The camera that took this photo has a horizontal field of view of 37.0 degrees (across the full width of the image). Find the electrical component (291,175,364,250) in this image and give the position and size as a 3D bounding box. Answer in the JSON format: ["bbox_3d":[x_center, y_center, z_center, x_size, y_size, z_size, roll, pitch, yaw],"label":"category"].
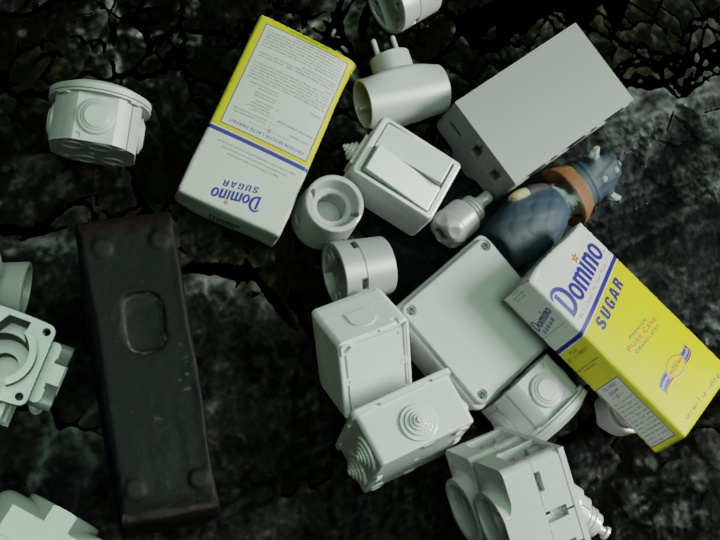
[{"bbox_3d":[-0.027,-0.049,0.905,0.055,0.047,0.055,4,75,-15],"label":"electrical component"}]

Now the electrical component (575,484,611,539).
[{"bbox_3d":[0.175,0.200,0.900,0.078,0.040,0.040,34,70,-5],"label":"electrical component"}]

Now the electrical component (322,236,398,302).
[{"bbox_3d":[0.000,0.000,0.897,0.047,0.055,0.055,-11,79,-21],"label":"electrical component"}]

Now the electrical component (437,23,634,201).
[{"bbox_3d":[0.156,-0.141,0.972,0.150,0.062,0.089,-35,87,-21],"label":"electrical component"}]

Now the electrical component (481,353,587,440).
[{"bbox_3d":[0.145,0.112,0.894,0.080,0.080,0.051,-40,84,-21],"label":"electrical component"}]

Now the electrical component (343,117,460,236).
[{"bbox_3d":[0.029,-0.084,0.923,0.096,0.061,0.061,32,70,-6],"label":"electrical component"}]

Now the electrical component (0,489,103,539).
[{"bbox_3d":[-0.230,0.202,0.780,0.095,0.054,0.059,31,70,-6],"label":"electrical component"}]

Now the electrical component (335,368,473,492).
[{"bbox_3d":[0.035,0.129,0.850,0.100,0.099,0.048,-22,70,-20],"label":"electrical component"}]

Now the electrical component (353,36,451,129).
[{"bbox_3d":[0.032,-0.170,0.955,0.077,0.044,0.079,-14,80,-18],"label":"electrical component"}]

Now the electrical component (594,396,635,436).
[{"bbox_3d":[0.232,0.119,0.925,0.043,0.062,0.043,4,75,-14],"label":"electrical component"}]

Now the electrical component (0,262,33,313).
[{"bbox_3d":[-0.288,0.011,0.822,0.065,0.044,0.044,9,74,-8],"label":"electrical component"}]

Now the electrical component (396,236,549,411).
[{"bbox_3d":[0.094,0.047,0.909,0.109,0.056,0.108,-40,89,-21],"label":"electrical component"}]

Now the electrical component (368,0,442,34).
[{"bbox_3d":[0.041,-0.248,0.973,0.047,0.055,0.055,-31,86,-24],"label":"electrical component"}]

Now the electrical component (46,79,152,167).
[{"bbox_3d":[-0.209,-0.117,0.856,0.080,0.080,0.051,9,79,-13],"label":"electrical component"}]

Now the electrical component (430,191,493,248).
[{"bbox_3d":[0.093,-0.048,0.945,0.061,0.035,0.035,-39,89,-23],"label":"electrical component"}]

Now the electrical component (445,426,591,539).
[{"bbox_3d":[0.130,0.224,0.824,0.060,0.105,0.186,-19,96,-18],"label":"electrical component"}]

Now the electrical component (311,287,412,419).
[{"bbox_3d":[0.001,0.070,0.866,0.062,0.096,0.061,-20,39,-19],"label":"electrical component"}]

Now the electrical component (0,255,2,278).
[{"bbox_3d":[-0.328,0.023,0.764,0.138,0.073,0.052,-30,97,4],"label":"electrical component"}]
